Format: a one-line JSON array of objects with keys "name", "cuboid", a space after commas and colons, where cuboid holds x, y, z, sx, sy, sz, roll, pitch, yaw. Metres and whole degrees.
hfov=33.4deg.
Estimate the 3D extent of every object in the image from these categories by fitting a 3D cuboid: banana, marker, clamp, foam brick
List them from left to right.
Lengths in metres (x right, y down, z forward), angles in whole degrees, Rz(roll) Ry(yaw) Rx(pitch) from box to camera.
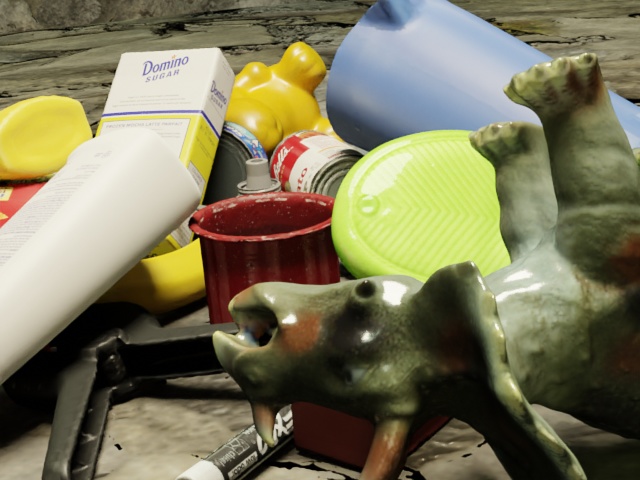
[{"name": "clamp", "cuboid": [-0.107, 0.066, 0.591, 0.164, 0.036, 0.210, -24, 23, -27]}, {"name": "banana", "cuboid": [-0.105, 0.018, 0.718, 0.197, 0.037, 0.070, -12, 50, -46]}, {"name": "marker", "cuboid": [-0.025, 0.095, 0.521, 0.020, 0.020, 0.120, 7, 22, 33]}, {"name": "foam brick", "cuboid": [0.028, 0.072, 0.527, 0.053, 0.051, 0.078, 9, 22, 34]}]

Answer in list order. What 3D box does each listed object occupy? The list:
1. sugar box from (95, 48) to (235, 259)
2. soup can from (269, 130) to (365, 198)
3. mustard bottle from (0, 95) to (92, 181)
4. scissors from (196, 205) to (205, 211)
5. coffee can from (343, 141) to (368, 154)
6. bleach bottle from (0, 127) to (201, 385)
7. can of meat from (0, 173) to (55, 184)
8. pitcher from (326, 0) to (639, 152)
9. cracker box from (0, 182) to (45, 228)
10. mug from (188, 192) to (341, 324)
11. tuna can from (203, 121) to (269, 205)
[{"name": "sugar box", "cuboid": [-0.131, -0.067, 0.836, 0.093, 0.048, 0.176, 1, 59, 21]}, {"name": "soup can", "cuboid": [0.006, -0.047, 0.869, 0.068, 0.068, 0.102, -11, 20, -17]}, {"name": "mustard bottle", "cuboid": [-0.278, -0.068, 0.852, 0.192, 0.058, 0.096, -8, 18, 36]}, {"name": "scissors", "cuboid": [-0.005, 0.001, 0.746, 0.201, 0.016, 0.096, 5, 24, -9]}, {"name": "coffee can", "cuboid": [0.075, -0.107, 0.975, 0.103, 0.103, 0.140, -3, 18, 5]}, {"name": "bleach bottle", "cuboid": [-0.175, 0.038, 0.576, 0.103, 0.068, 0.250, -11, 31, 50]}, {"name": "can of meat", "cuboid": [-0.229, -0.026, 0.881, 0.084, 0.057, 0.102, -9, 18, -4]}, {"name": "pitcher", "cuboid": [0.133, -0.073, 0.769, 0.243, 0.145, 0.148, 36, 21, 34]}, {"name": "cracker box", "cuboid": [-0.280, 0.025, 0.714, 0.164, 0.072, 0.213, -4, 19, 3]}, {"name": "mug", "cuboid": [-0.033, 0.019, 0.654, 0.093, 0.081, 0.117, -11, 19, -18]}, {"name": "tuna can", "cuboid": [-0.086, -0.056, 0.891, 0.086, 0.086, 0.033, 1, 17, 16]}]
